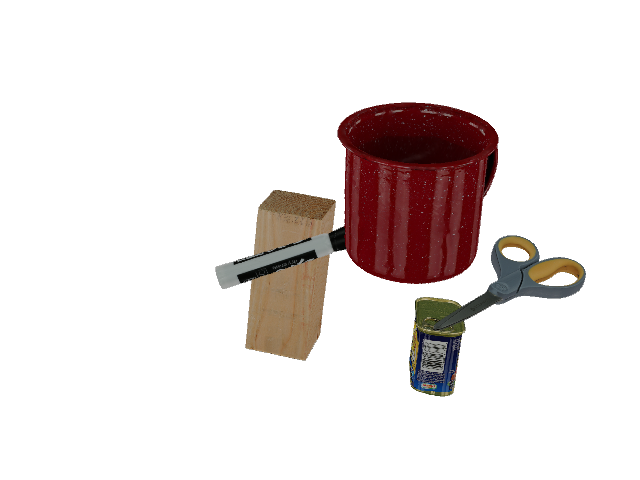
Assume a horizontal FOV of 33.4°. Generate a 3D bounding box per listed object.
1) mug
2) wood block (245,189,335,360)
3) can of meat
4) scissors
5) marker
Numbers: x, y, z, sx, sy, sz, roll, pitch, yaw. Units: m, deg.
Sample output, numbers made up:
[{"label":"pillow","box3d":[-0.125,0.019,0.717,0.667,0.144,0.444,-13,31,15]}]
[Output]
[{"label":"mug","box3d":[0.064,-0.032,0.644,0.117,0.081,0.093,-25,38,-37]},{"label":"wood block","box3d":[-0.042,0.046,1.463,0.090,0.206,0.090,11,22,10]},{"label":"can of meat","box3d":[0.136,0.126,1.267,0.057,0.084,0.102,6,19,2]},{"label":"scissors","box3d":[0.152,0.034,0.950,0.201,0.016,0.096,-9,38,-33]},{"label":"marker","box3d":[-0.022,0.011,0.833,0.121,0.020,0.020,-18,-1,4]}]
